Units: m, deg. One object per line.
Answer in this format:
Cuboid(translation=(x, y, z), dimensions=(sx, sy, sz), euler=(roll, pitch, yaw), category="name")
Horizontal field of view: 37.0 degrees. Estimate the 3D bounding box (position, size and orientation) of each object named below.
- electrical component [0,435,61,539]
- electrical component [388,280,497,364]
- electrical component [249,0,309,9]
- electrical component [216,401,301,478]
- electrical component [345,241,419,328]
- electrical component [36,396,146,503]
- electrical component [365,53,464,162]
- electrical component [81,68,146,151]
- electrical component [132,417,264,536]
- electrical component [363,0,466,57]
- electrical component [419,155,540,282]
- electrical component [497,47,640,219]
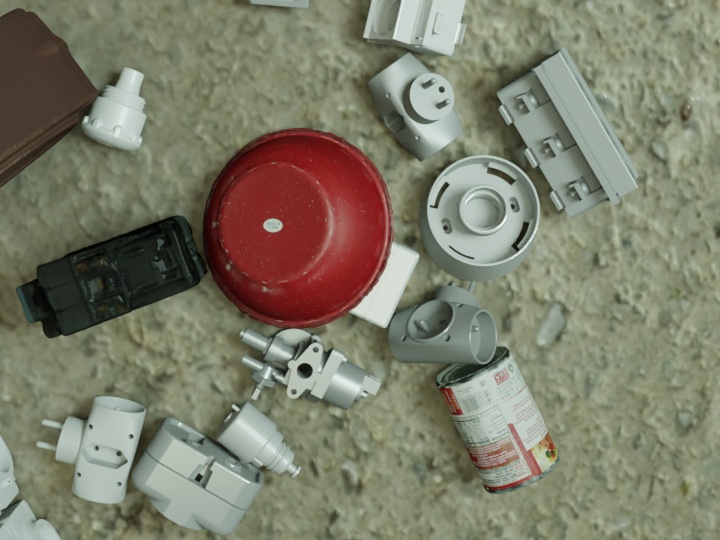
Cuboid(translation=(-0.297, 0.202, 0.845), dimensions=(0.060, 0.105, 0.186), euler=(-28, 97, 0), category="electrical component")
Cuboid(translation=(0.073, 0.039, 0.873), dimensions=(0.044, 0.077, 0.079), euler=(54, 48, -37), category="electrical component")
Cuboid(translation=(-0.059, -0.260, 0.832), dimensions=(0.047, 0.083, 0.075), euler=(4, 58, -4), category="electrical component")
Cuboid(translation=(-0.082, 0.143, 0.885), dimensions=(0.078, 0.040, 0.040), euler=(40, 92, -7), category="electrical component")
Cuboid(translation=(0.000, 0.000, 0.872), dimensions=(0.077, 0.047, 0.065), euler=(25, 94, 0), category="electrical component")
Cuboid(translation=(-0.222, 0.141, 0.874), dimensions=(0.079, 0.043, 0.077), euler=(14, 95, -5), category="electrical component")
Cuboid(translation=(0.049, -0.132, 0.845), dimensions=(0.043, 0.079, 0.077), euler=(-38, 97, -17), category="electrical component")
Cuboid(translation=(-0.189, -0.128, 0.848), dimensions=(0.048, 0.048, 0.062), euler=(19, 88, -5), category="electrical component")
Cuboid(translation=(-0.134, 0.171, 0.878), dimensions=(0.095, 0.053, 0.059), euler=(32, 93, -6), category="electrical component")
Cuboid(translation=(0.053, -0.232, 0.839), dimensions=(0.063, 0.079, 0.121), euler=(10, 96, -34), category="electrical component")
Cuboid(translation=(0.099, -0.043, 0.877), dimensions=(0.099, 0.064, 0.099), euler=(0, 83, 1), category="electrical component")
Cuboid(translation=(0.165, -0.108, 0.861), dimensions=(0.063, 0.078, 0.121), euler=(-29, 98, 22), category="electrical component")
